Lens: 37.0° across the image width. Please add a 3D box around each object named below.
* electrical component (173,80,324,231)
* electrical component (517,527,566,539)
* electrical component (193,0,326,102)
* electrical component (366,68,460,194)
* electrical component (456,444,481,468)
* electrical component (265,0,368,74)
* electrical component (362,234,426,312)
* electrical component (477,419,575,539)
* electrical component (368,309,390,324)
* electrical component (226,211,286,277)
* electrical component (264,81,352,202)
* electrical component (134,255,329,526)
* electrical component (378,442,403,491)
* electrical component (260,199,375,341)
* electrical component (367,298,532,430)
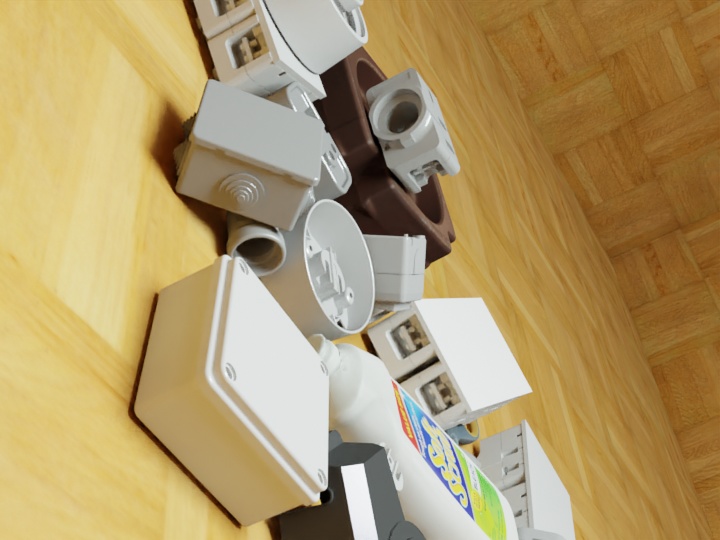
[{"bbox_3d":[-0.075,-0.078,0.737,0.100,0.048,0.099,19,32,-12],"label":"electrical component"},{"bbox_3d":[0.142,0.271,0.893,0.059,0.054,0.095,-52,150,-71],"label":"electrical component"},{"bbox_3d":[-0.096,-0.209,0.904,0.089,0.062,0.150,25,42,-65],"label":"electrical component"},{"bbox_3d":[0.044,-0.122,0.925,0.056,0.050,0.089,42,28,-54],"label":"electrical component"},{"bbox_3d":[0.068,0.164,0.905,0.062,0.043,0.043,36,28,-22],"label":"electrical component"},{"bbox_3d":[-0.033,-0.226,0.899,0.108,0.060,0.108,55,19,-30],"label":"electrical component"},{"bbox_3d":[0.000,0.000,0.868,0.062,0.096,0.061,-2,95,-73],"label":"electrical component"},{"bbox_3d":[0.158,0.245,1.026,0.105,0.060,0.186,59,18,-20],"label":"electrical component"},{"bbox_3d":[0.005,0.020,0.924,0.046,0.040,0.040,61,16,10],"label":"electrical component"},{"bbox_3d":[-0.074,-0.024,0.746,0.040,0.040,0.046,50,17,-41],"label":"electrical component"},{"bbox_3d":[-0.056,-0.094,0.862,0.095,0.059,0.053,61,17,-14],"label":"electrical component"},{"bbox_3d":[-0.067,0.067,0.604,0.108,0.056,0.108,54,19,-31],"label":"electrical component"},{"bbox_3d":[0.001,0.140,0.723,0.040,0.046,0.040,55,19,-30],"label":"electrical component"},{"bbox_3d":[-0.031,0.005,0.790,0.099,0.064,0.099,55,19,-30],"label":"electrical component"},{"bbox_3d":[0.083,0.087,0.989,0.105,0.060,0.186,63,21,13],"label":"electrical component"}]
